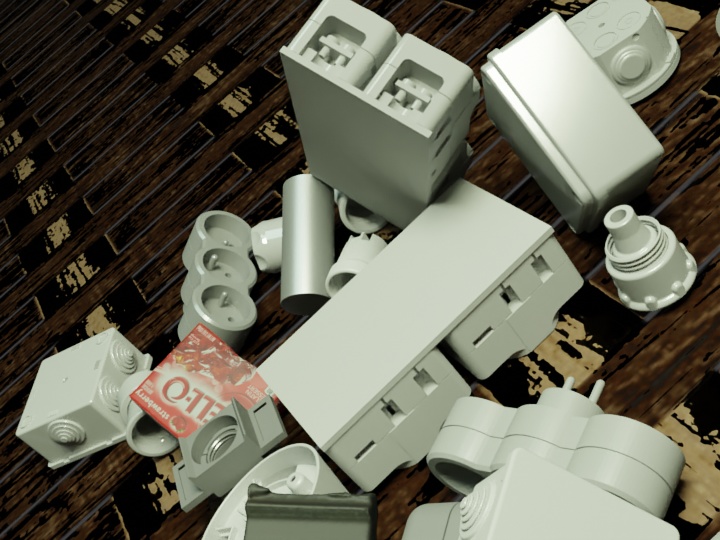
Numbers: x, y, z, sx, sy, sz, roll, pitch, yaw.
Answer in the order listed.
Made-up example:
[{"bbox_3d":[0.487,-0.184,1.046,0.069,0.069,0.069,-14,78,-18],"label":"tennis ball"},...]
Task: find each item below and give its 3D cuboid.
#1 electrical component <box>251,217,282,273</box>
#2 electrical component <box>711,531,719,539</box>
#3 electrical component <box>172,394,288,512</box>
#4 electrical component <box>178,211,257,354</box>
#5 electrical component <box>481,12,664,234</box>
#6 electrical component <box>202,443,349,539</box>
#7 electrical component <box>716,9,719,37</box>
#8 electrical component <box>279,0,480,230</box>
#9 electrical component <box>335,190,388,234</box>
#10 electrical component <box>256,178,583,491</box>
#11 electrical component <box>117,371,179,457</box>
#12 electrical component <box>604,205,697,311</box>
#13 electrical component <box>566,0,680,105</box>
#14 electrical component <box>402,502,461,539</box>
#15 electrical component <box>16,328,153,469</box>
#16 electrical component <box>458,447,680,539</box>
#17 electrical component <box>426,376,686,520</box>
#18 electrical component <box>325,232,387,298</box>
[{"bbox_3d":[-0.053,-0.023,0.862,0.062,0.043,0.043,-13,38,8],"label":"electrical component"},{"bbox_3d":[0.175,0.121,0.467,0.065,0.044,0.044,-44,33,2],"label":"electrical component"},{"bbox_3d":[-0.077,0.124,0.691,0.081,0.063,0.042,-37,34,4],"label":"electrical component"},{"bbox_3d":[-0.119,0.022,0.866,0.138,0.052,0.073,-97,29,-48],"label":"electrical component"},{"bbox_3d":[0.128,-0.086,0.660,0.056,0.108,0.109,-35,-12,3],"label":"electrical component"},{"bbox_3d":[-0.049,0.152,0.630,0.099,0.064,0.099,-27,35,21],"label":"electrical component"},{"bbox_3d":[0.291,-0.161,0.673,0.138,0.052,0.073,-2,49,43],"label":"electrical component"},{"bbox_3d":[0.017,-0.098,0.723,0.105,0.186,0.060,32,77,12],"label":"electrical component"},{"bbox_3d":[-0.003,-0.060,0.858,0.044,0.044,0.065,-39,28,2],"label":"electrical component"},{"bbox_3d":[0.038,0.039,0.681,0.186,0.060,0.105,-43,33,-5],"label":"electrical component"},{"bbox_3d":[-0.157,0.107,0.809,0.045,0.045,0.055,-39,32,1],"label":"electrical component"},{"bbox_3d":[0.161,-0.010,0.616,0.048,0.062,0.048,-26,35,20],"label":"electrical component"},{"bbox_3d":[0.185,-0.158,0.776,0.080,0.051,0.080,-26,36,20],"label":"electrical component"},{"bbox_3d":[0.045,0.165,0.531,0.059,0.053,0.095,-12,42,36],"label":"electrical component"},{"bbox_3d":[-0.225,0.103,0.877,0.100,0.048,0.099,-24,36,23],"label":"electrical component"},{"bbox_3d":[0.086,0.142,0.480,0.048,0.100,0.099,-53,10,55],"label":"electrical component"},{"bbox_3d":[0.105,0.087,0.565,0.138,0.052,0.073,1,51,45],"label":"electrical component"},{"bbox_3d":[0.000,0.000,0.785,0.040,0.040,0.046,-17,34,32],"label":"electrical component"}]
